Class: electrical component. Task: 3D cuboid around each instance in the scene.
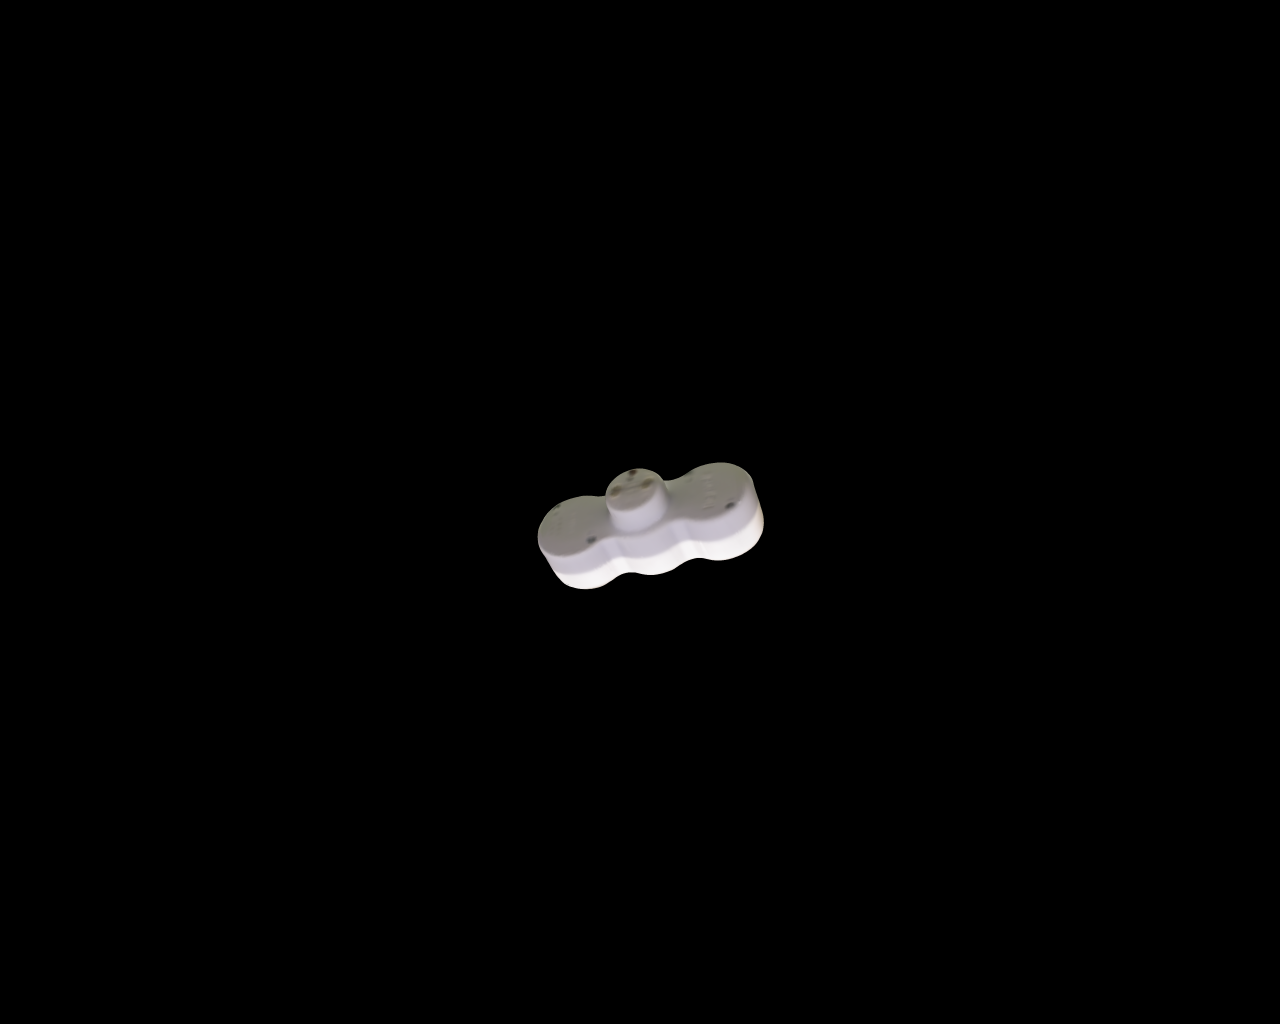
[{"bbox_3d":[0.001,-0.003,0.650,0.138,0.052,0.073,-13,-47,12],"label":"electrical component"}]
